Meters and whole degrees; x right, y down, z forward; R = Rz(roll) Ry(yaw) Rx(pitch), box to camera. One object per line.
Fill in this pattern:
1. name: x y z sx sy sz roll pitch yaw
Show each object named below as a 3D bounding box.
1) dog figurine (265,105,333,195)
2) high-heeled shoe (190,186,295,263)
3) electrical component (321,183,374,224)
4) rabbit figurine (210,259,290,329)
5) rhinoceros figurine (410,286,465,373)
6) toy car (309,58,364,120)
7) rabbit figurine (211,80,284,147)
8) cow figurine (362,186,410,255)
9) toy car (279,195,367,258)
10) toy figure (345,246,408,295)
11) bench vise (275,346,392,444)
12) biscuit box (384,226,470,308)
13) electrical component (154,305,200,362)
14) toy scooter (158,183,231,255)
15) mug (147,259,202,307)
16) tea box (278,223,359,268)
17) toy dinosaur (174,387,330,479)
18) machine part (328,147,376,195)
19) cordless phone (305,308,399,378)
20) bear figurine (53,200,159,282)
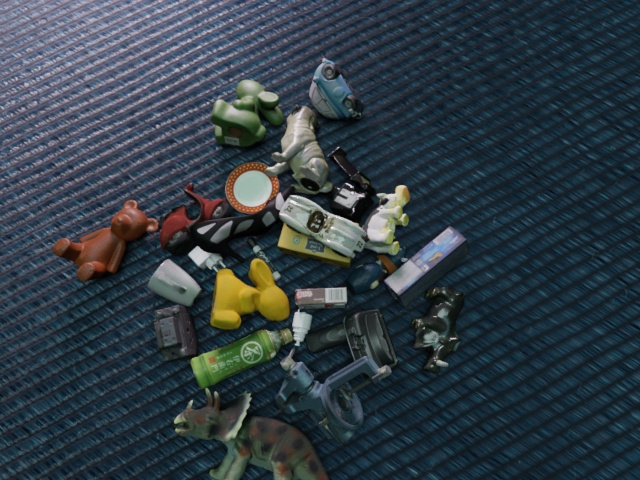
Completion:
1. dog figurine: -0.021 -0.217 1.277 0.172 0.121 0.190 35 63 -15
2. high-heeled shoe: -0.175 -0.061 1.224 0.145 0.086 0.249 38 71 -7
3. electrical component: 0.058 -0.091 1.258 0.119 0.047 0.075 24 74 38
4. rabbit figurine: -0.151 0.130 1.200 0.173 0.122 0.162 10 67 -9
5. rhinoceros figurine: 0.259 0.193 1.174 0.112 0.073 0.190 22 76 -2
6. toy car: 0.030 -0.351 1.310 0.103 0.109 0.161 -31 88 19
7. rabbit figurine: -0.172 -0.322 1.299 0.159 0.121 0.170 6 62 11
8. cow figurine: 0.148 -0.050 1.228 0.098 0.068 0.167 3 58 34
9. toy car: 0.006 -0.029 1.174 0.202 0.056 0.073 28 77 10
10. toy figure: 0.131 0.066 1.216 0.154 0.058 0.064 -31 82 -10
11. bench vise: 0.034 0.301 1.109 0.240 0.129 0.223 -36 84 24
12. biscuit box: 0.241 0.059 1.200 0.203 0.062 0.059 -38 49 -7
13. electrical component: -0.310 0.204 1.162 0.058 0.134 0.115 -17 78 -1
14. toy scooter: -0.309 -0.058 1.259 0.184 0.075 0.135 -36 70 -5
15. mug: -0.321 0.101 1.207 0.107 0.109 0.081 33 75 -3
16. tea box: -0.003 -0.004 1.233 0.170 0.068 0.098 12 76 5
17. toy dinosaur: -0.098 0.436 1.109 0.405 0.131 0.192 18 78 1
18. machine part: 0.077 -0.160 1.271 0.039 0.084 0.139 -46 68 17
19. cordless phone: 0.065 0.238 1.174 0.184 0.088 0.146 -20 76 9
20. bear figurine: -0.478 -0.004 1.228 0.196 0.132 0.120 -44 81 -2
